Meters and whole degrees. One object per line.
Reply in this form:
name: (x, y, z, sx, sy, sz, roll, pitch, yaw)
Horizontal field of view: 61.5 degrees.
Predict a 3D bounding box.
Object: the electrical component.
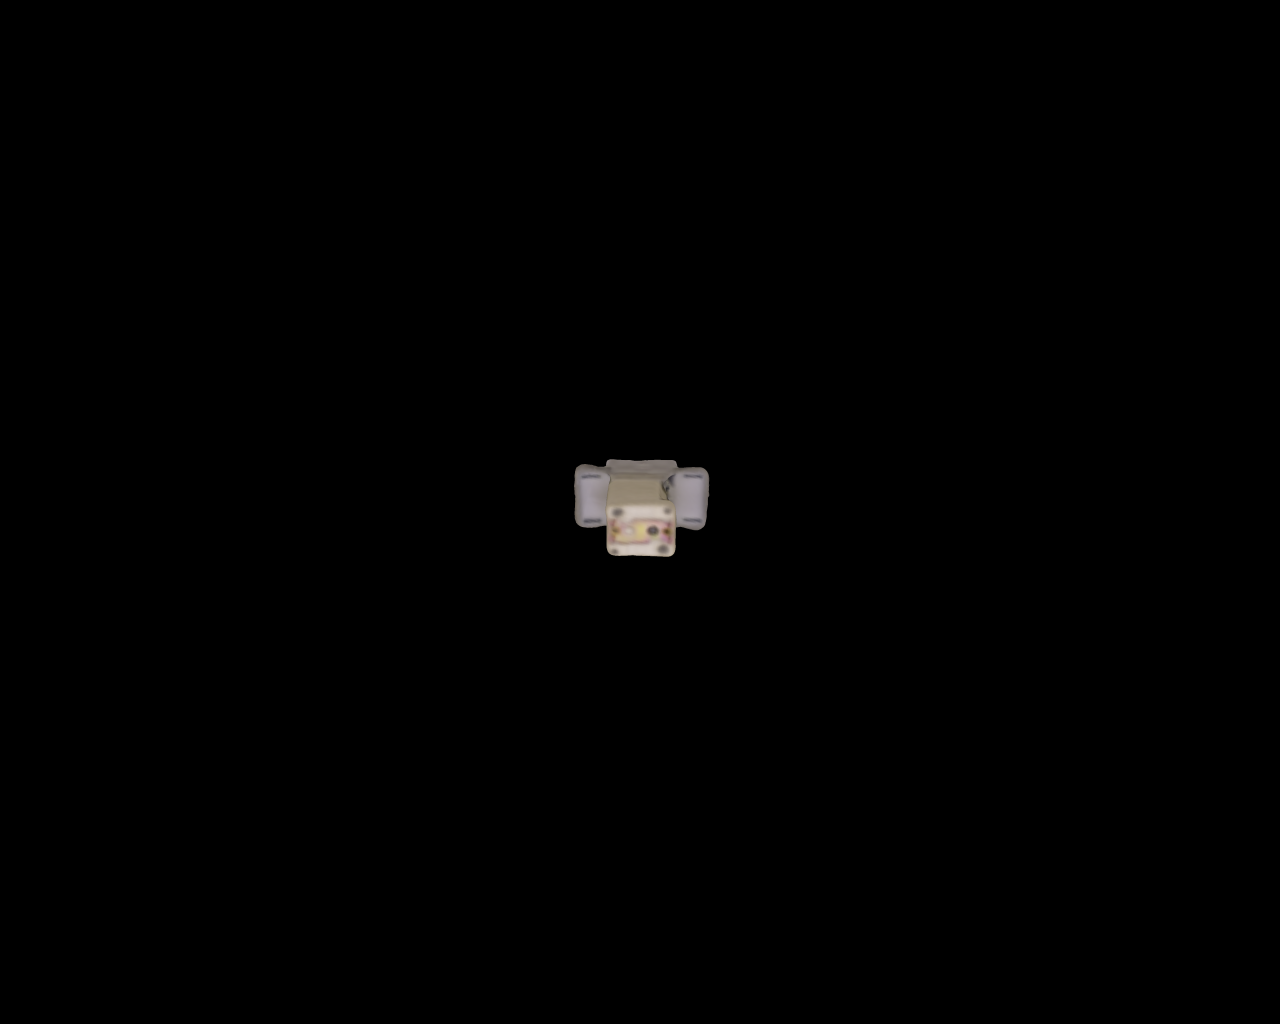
electrical component: (0.001, -0.003, 0.650, 0.081, 0.042, 0.064, 0, 29, 0)
